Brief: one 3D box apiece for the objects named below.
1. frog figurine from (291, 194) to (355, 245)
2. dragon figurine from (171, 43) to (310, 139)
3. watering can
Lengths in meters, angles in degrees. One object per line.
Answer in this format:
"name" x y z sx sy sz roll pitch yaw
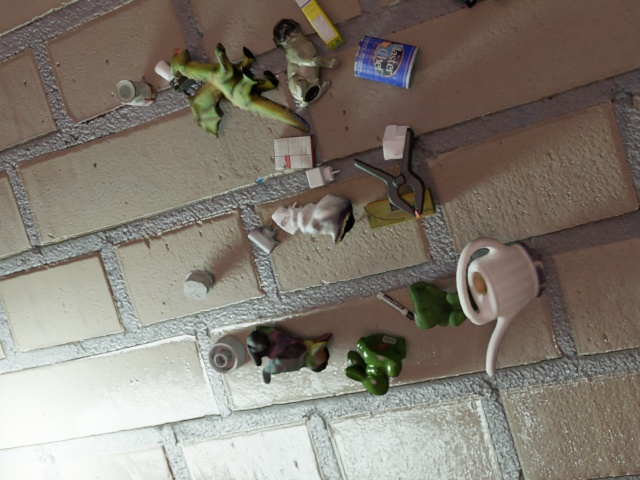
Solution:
"frog figurine" 0.004 -0.069 1.369 0.160 0.140 0.120 23 -31 15
"dragon figurine" -0.243 -0.379 1.405 0.239 0.408 0.124 -38 11 28
"watering can" 0.447 0.144 1.260 0.225 0.344 0.104 -22 14 -14
